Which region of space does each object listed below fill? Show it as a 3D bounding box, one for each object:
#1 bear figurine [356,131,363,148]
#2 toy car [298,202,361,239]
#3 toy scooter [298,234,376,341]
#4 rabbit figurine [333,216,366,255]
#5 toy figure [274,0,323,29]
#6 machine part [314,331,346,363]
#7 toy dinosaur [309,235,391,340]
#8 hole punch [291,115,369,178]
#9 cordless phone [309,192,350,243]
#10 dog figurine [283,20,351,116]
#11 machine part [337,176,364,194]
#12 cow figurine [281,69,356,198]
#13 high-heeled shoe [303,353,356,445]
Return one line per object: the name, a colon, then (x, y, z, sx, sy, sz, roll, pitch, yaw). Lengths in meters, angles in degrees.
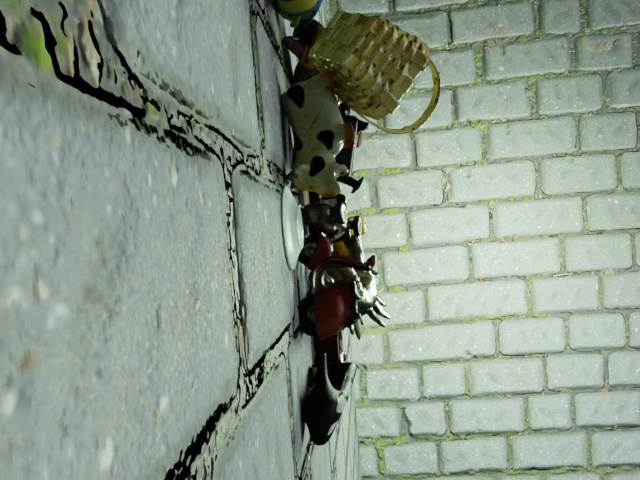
bear figurine: (0.030, -0.187, 1.251, 0.120, 0.132, 0.195, -57, 161, -12)
toy car: (0.018, -0.030, 0.972, 0.202, 0.089, 0.053, 30, 57, -73)
toy scooter: (0.032, 0.078, 0.922, 0.075, 0.135, 0.184, 68, 19, -79)
rabbit figurine: (0.057, 0.030, 1.378, 0.162, 0.122, 0.173, -50, 136, -77)
toy figure: (-0.039, -0.390, 0.840, 0.082, 0.089, 0.180, 54, -4, -4)
machine part: (0.022, 0.226, 1.150, 0.179, 0.056, 0.179, -7, 91, -85)
toy dinosaur: (0.075, 0.099, 1.173, 0.198, 0.105, 0.471, 64, 19, -8)
hole punch: (0.009, -0.168, 0.953, 0.092, 0.142, 0.115, -55, 151, -74)
cordless phone: (0.001, -0.081, 1.175, 0.184, 0.089, 0.146, -108, -172, -58)
dog figurine: (-0.007, -0.307, 1.032, 0.219, 0.109, 0.191, 57, 31, -71)
machine part: (0.021, -0.139, 1.091, 0.039, 0.139, 0.084, -61, -172, 16)
cow figurine: (-0.009, -0.161, 0.867, 0.085, 0.127, 0.195, 52, 19, -82)
high-heeled shoe: (0.019, 0.282, 0.932, 0.248, 0.086, 0.145, 65, 24, -65)
